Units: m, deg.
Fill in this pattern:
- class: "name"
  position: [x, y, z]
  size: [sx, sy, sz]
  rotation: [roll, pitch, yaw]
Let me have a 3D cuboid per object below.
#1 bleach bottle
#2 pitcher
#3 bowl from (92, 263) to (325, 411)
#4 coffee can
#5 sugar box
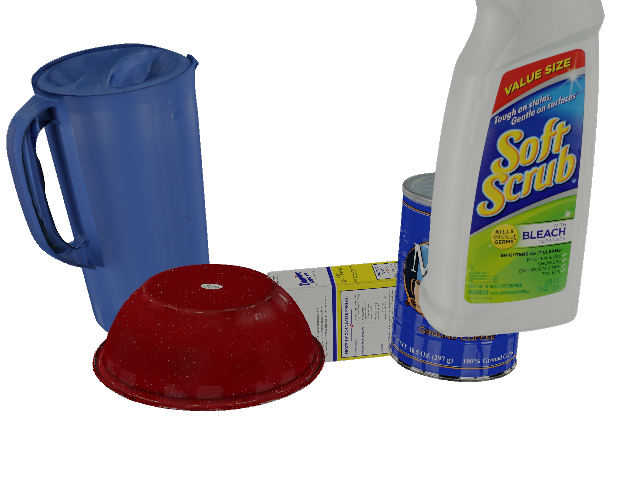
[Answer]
- class: "bleach bottle"
  position: [0.111, -0.067, 0.631]
  size: [0.102, 0.251, 0.068]
  rotation: [-5, 27, -6]
- class: "pitcher"
  position: [-0.168, -0.036, 0.915]
  size: [0.149, 0.243, 0.145]
  rotation: [-5, 27, -1]
- class: "bowl"
  position: [-0.076, 0.057, 0.737]
  size: [0.162, 0.055, 0.162]
  rotation: [1, 19, -1]
- class: "coffee can"
  position: [0.110, 0.026, 0.838]
  size: [0.103, 0.140, 0.103]
  rotation: [3, 17, -1]
- class: "sugar box"
  position: [0.035, 0.071, 1.064]
  size: [0.176, 0.093, 0.048]
  rotation: [-3, 28, -5]
